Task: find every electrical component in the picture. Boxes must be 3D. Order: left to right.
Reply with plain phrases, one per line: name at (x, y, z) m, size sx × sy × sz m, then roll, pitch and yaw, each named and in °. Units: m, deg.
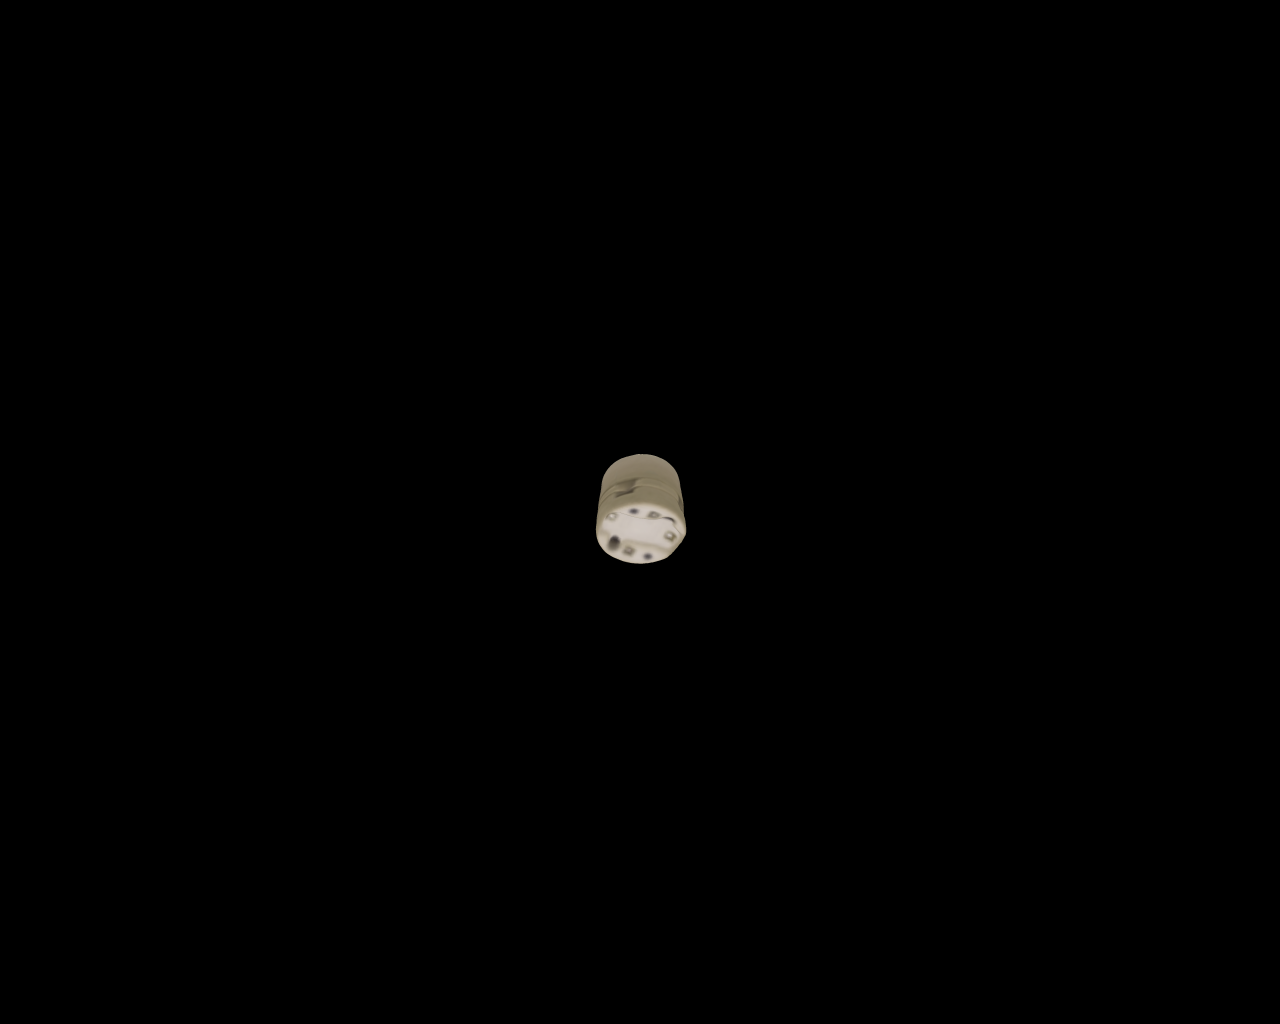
electrical component at (0.001, -0.003, 0.650) m, size 0.055 × 0.055 × 0.047 m, roll 0°, pitch 44°, yaw 0°
